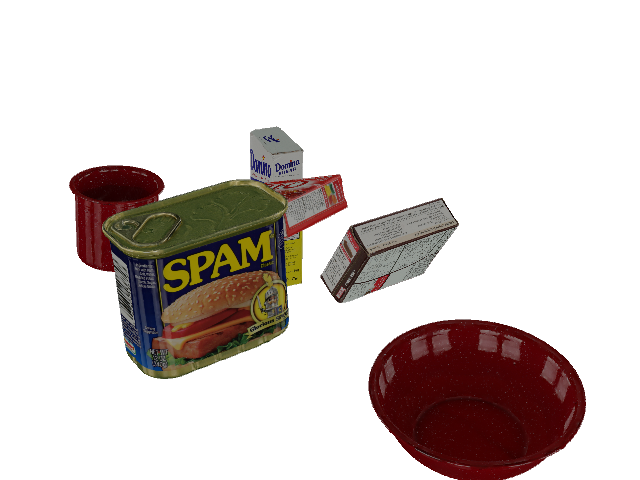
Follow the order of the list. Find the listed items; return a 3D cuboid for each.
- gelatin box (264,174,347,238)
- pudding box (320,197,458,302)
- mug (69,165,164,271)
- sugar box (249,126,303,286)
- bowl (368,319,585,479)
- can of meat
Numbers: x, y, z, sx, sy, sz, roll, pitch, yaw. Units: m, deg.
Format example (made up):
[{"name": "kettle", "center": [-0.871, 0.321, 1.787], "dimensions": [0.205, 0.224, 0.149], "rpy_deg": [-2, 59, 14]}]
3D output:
[{"name": "gelatin box", "center": [-0.037, -0.025, 0.810], "dimensions": [0.089, 0.030, 0.073], "rpy_deg": [-3, 17, 42]}, {"name": "pudding box", "center": [0.066, 0.010, 1.020], "dimensions": [0.113, 0.039, 0.090], "rpy_deg": [-19, -25, -32]}, {"name": "mug", "center": [-0.204, -0.026, 1.087], "dimensions": [0.093, 0.081, 0.117], "rpy_deg": [5, 27, 0]}, {"name": "sugar box", "center": [-0.055, -0.040, 1.297], "dimensions": [0.048, 0.176, 0.093], "rpy_deg": [-11, 26, -18]}, {"name": "bowl", "center": [0.116, 0.130, 0.813], "dimensions": [0.162, 0.055, 0.162], "rpy_deg": [0, 36, 0]}, {"name": "can of meat", "center": [-0.067, 0.022, 0.611], "dimensions": [0.101, 0.084, 0.058], "rpy_deg": [-18, 31, -28]}]
